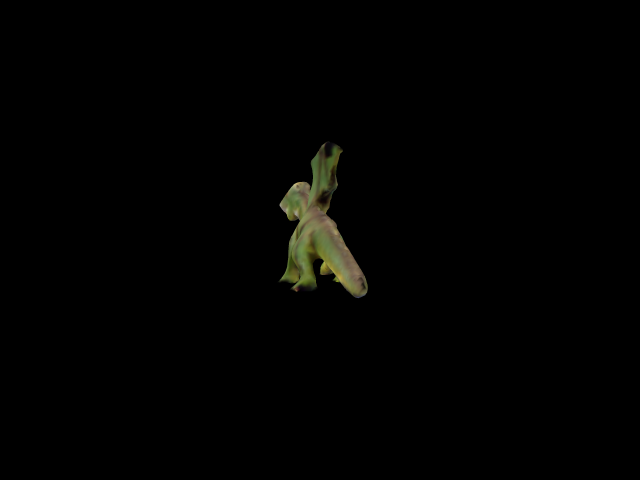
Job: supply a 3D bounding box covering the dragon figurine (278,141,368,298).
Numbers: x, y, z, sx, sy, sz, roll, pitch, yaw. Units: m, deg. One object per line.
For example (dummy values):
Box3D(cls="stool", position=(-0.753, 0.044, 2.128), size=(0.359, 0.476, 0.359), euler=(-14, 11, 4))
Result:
Box3D(cls="dragon figurine", position=(0.003, -0.043, 0.850), size=(0.122, 0.243, 0.409), euler=(1, 0, -19))
